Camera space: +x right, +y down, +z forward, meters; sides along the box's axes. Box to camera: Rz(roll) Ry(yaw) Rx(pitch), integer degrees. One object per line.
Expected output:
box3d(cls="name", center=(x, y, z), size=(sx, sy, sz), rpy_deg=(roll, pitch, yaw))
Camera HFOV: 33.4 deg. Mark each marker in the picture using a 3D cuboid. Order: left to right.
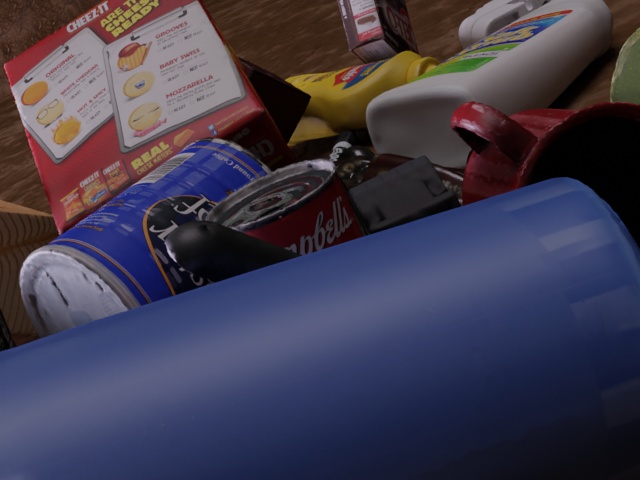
box3d(cls="marker", center=(0.014, -0.059, 0.836), size=(0.020, 0.020, 0.121), rpy_deg=(-18, 20, 18))

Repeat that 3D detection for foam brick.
box3d(cls="foam brick", center=(-0.056, -0.117, 0.882), size=(0.053, 0.078, 0.051), rpy_deg=(34, 101, 36))

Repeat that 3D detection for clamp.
box3d(cls="clamp", center=(0.012, 0.030, 0.456), size=(0.171, 0.120, 0.039), rpy_deg=(-12, 48, -8))

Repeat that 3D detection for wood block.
box3d(cls="wood block", center=(-0.279, 0.013, 0.846), size=(0.090, 0.090, 0.206), rpy_deg=(5, 3, -30))

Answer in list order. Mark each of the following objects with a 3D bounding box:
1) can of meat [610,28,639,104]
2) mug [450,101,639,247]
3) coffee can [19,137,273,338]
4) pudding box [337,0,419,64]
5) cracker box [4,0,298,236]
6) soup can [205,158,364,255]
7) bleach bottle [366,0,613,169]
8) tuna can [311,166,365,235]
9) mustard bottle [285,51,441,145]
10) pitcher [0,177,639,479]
box3d(cls="can of meat", center=(0.200, -0.065, 0.501), size=(0.102, 0.083, 0.057), rpy_deg=(4, 70, 54))
box3d(cls="mug", center=(0.108, -0.026, 0.502), size=(0.093, 0.117, 0.081), rpy_deg=(-58, 17, 0))
box3d(cls="coffee can", center=(-0.093, 0.015, 0.644), size=(0.103, 0.103, 0.140), rpy_deg=(-6, 26, 43))
box3d(cls="pudding box", center=(0.054, -0.200, 0.978), size=(0.039, 0.090, 0.113), rpy_deg=(-21, -17, 22))
box3d(cls="cracker box", center=(-0.132, -0.096, 0.799), size=(0.164, 0.072, 0.214), rpy_deg=(-32, 48, 2))
box3d(cls="soup can", center=(-0.004, 0.021, 0.520), size=(0.068, 0.102, 0.068), rpy_deg=(-22, 19, 8))
box3d(cls="bleach bottle", center=(0.144, -0.129, 0.799), size=(0.103, 0.068, 0.250), rpy_deg=(-6, 24, 43))
box3d(cls="tuna can", center=(-0.004, 0.001, 0.599), size=(0.034, 0.086, 0.086), rpy_deg=(-18, 20, 24))
box3d(cls="mustard bottle", center=(0.039, -0.123, 0.915), size=(0.192, 0.058, 0.096), rpy_deg=(-4, 21, 44))
box3d(cls="pitcher", center=(-0.004, 0.069, 0.383), size=(0.243, 0.145, 0.149), rpy_deg=(-20, 31, 2))
